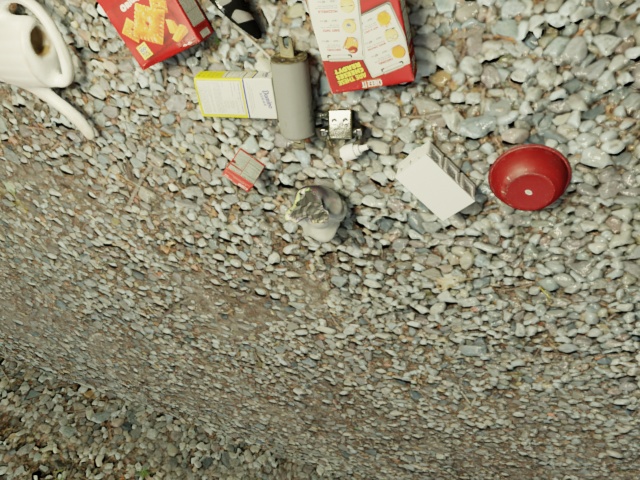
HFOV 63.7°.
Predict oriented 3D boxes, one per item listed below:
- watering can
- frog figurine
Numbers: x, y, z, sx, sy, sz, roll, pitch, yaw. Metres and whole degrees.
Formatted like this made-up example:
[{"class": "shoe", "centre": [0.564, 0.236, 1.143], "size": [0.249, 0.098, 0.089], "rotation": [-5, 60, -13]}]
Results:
[{"class": "watering can", "centre": [-0.647, -0.381, 1.158], "size": [0.224, 0.106, 0.339], "rotation": [7, 131, 14]}, {"class": "frog figurine", "centre": [0.004, -0.062, 1.232], "size": [0.136, 0.125, 0.158], "rotation": [-17, 159, 21]}]
